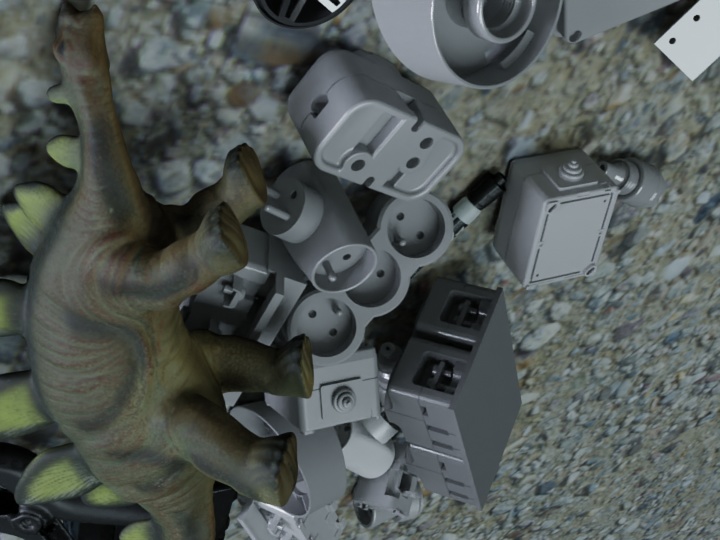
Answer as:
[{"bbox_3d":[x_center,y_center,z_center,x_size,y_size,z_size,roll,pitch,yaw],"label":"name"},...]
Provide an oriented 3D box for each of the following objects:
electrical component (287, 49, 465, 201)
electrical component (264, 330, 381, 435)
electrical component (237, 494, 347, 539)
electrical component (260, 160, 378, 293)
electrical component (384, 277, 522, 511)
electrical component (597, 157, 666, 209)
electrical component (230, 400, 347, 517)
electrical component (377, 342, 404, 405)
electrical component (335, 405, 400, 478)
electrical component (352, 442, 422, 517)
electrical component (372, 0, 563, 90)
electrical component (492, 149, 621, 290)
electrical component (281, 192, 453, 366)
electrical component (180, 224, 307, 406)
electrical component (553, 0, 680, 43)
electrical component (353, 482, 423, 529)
[{"bbox_3d":[0.008,-0.087,0.634,0.095,0.059,0.053,16,126,-43],"label":"electrical component"},{"bbox_3d":[-0.027,0.075,0.774,0.062,0.096,0.061,-9,103,-23],"label":"electrical component"},{"bbox_3d":[-0.058,0.212,0.942,0.078,0.063,0.121,-60,154,-26],"label":"electrical component"},{"bbox_3d":[-0.034,-0.033,0.659,0.043,0.077,0.079,-43,141,21],"label":"electrical component"},{"bbox_3d":[0.077,0.100,0.856,0.186,0.060,0.105,71,39,-54],"label":"electrical component"},{"bbox_3d":[0.198,-0.067,0.798,0.061,0.035,0.035,15,127,-39],"label":"electrical component"},{"bbox_3d":[-0.055,0.145,0.849,0.064,0.099,0.099,-17,143,-24],"label":"electrical component"},{"bbox_3d":[0.029,0.084,0.870,0.040,0.040,0.078,-24,143,-4],"label":"electrical component"},{"bbox_3d":[0.007,0.136,0.918,0.079,0.043,0.077,-42,142,7],"label":"electrical component"},{"bbox_3d":[0.025,0.185,0.960,0.081,0.063,0.042,4,157,33],"label":"electrical component"},{"bbox_3d":[0.056,-0.145,0.560,0.099,0.064,0.099,-18,121,-31],"label":"electrical component"},{"bbox_3d":[0.138,-0.044,0.772,0.062,0.061,0.096,-11,134,-20],"label":"electrical component"},{"bbox_3d":[0.000,0.000,0.732,0.052,0.074,0.138,43,88,-15],"label":"electrical component"},{"bbox_3d":[-0.088,0.027,0.708,0.063,0.078,0.121,19,127,-18],"label":"electrical component"},{"bbox_3d":[0.149,-0.186,0.603,0.113,0.057,0.078,-23,144,-6],"label":"electrical component"},{"bbox_3d":[0.027,0.221,1.032,0.055,0.045,0.045,-6,139,-27],"label":"electrical component"}]
